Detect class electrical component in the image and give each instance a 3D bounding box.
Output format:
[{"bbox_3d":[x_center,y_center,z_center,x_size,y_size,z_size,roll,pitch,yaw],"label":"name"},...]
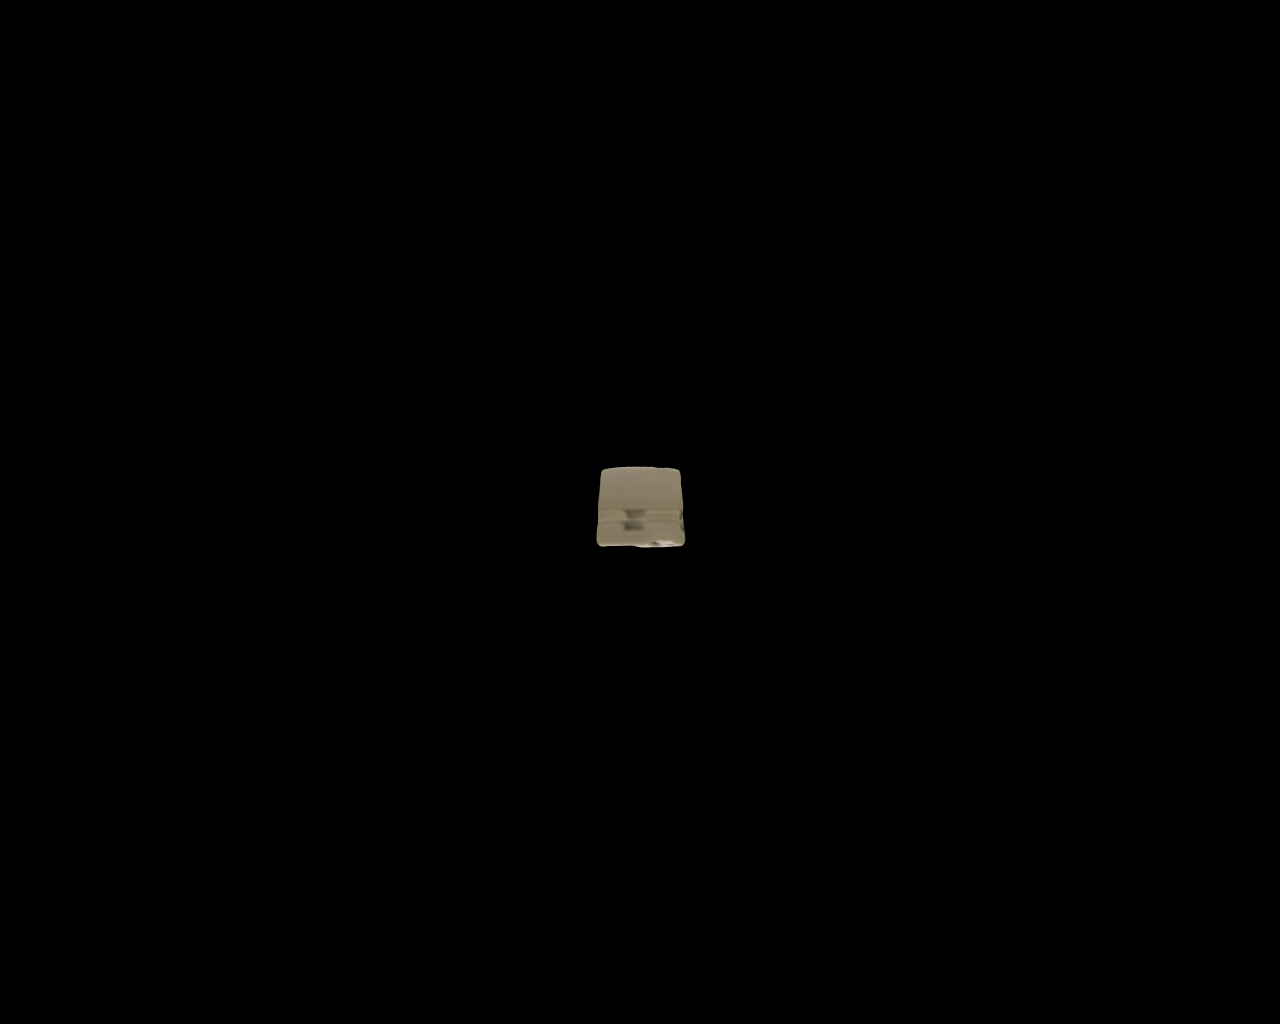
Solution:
[{"bbox_3d":[0.001,-0.003,0.650,0.055,0.047,0.055,0,-2,0],"label":"electrical component"}]
